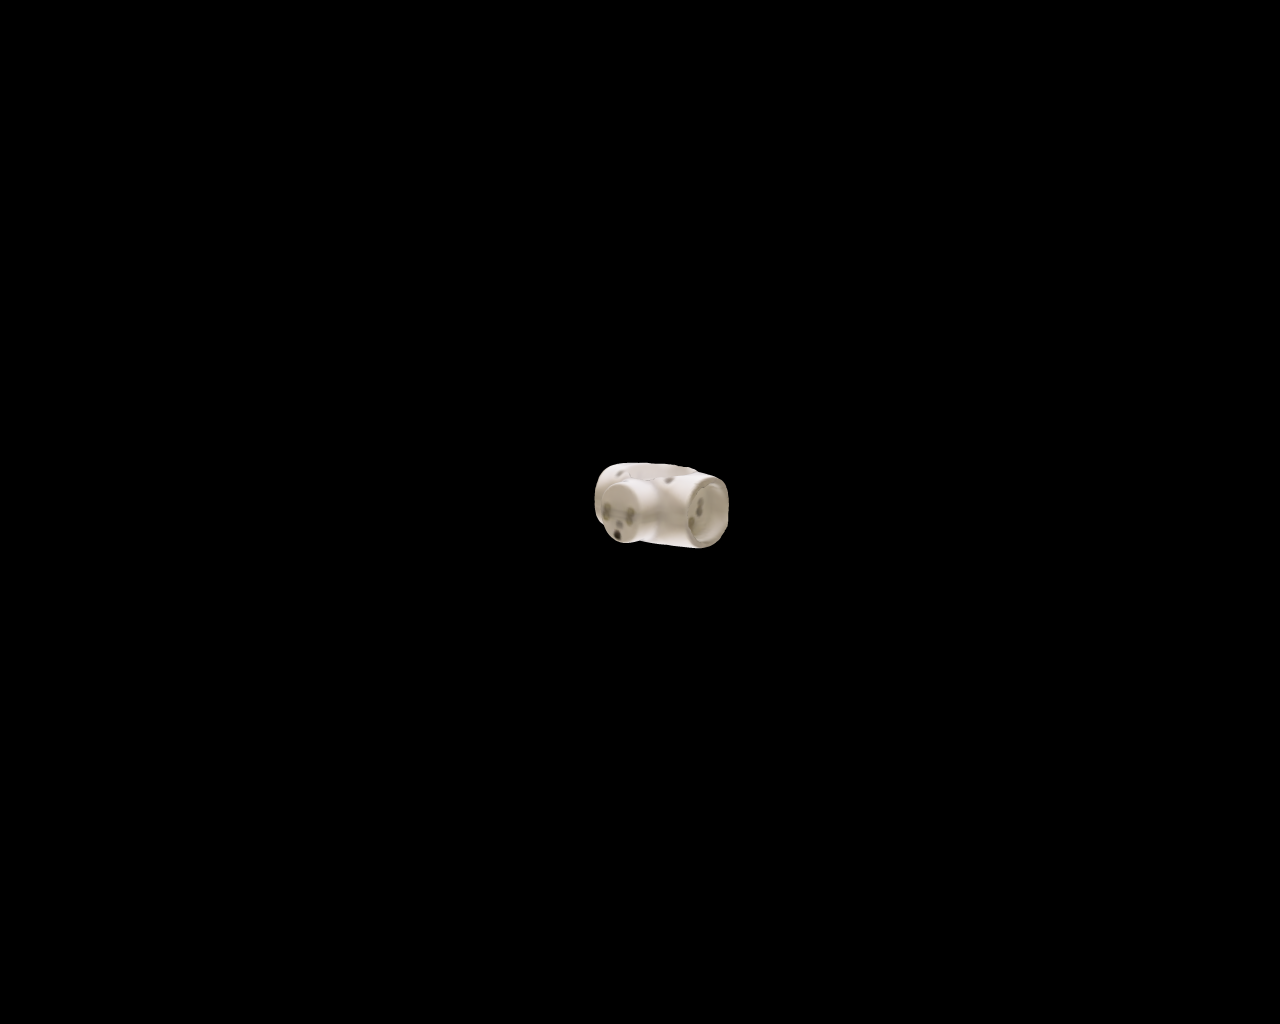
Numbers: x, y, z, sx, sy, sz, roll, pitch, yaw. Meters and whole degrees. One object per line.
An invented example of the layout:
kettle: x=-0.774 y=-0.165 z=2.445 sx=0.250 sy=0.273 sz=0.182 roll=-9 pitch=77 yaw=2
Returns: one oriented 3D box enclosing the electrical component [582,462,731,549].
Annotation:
electrical component: x=0.001 y=-0.003 z=0.650 sx=0.077 sy=0.044 sz=0.079 roll=11 pitch=17 yaw=42
